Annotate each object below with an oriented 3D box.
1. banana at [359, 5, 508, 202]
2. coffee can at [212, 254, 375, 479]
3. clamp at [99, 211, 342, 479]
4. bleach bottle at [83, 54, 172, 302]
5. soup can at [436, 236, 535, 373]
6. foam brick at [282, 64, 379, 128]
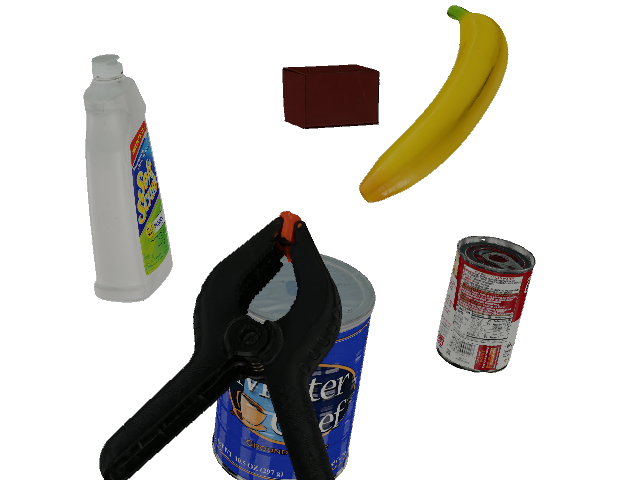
[{"bbox_3d":[0.095,-0.104,0.797,0.070,0.197,0.037,-5,-42,46],"label":"banana"},{"bbox_3d":[-0.021,0.092,0.760,0.102,0.140,0.103,6,28,-3],"label":"coffee can"},{"bbox_3d":[-0.026,0.065,0.550,0.120,0.171,0.039,19,-26,12],"label":"clamp"},{"bbox_3d":[-0.211,-0.068,1.124,0.068,0.251,0.102,3,26,16],"label":"bleach bottle"},{"bbox_3d":[0.143,0.056,0.930,0.068,0.102,0.068,8,23,-4],"label":"soup can"},{"bbox_3d":[0.010,-0.134,0.992,0.078,0.051,0.053,-6,18,-23],"label":"foam brick"}]
